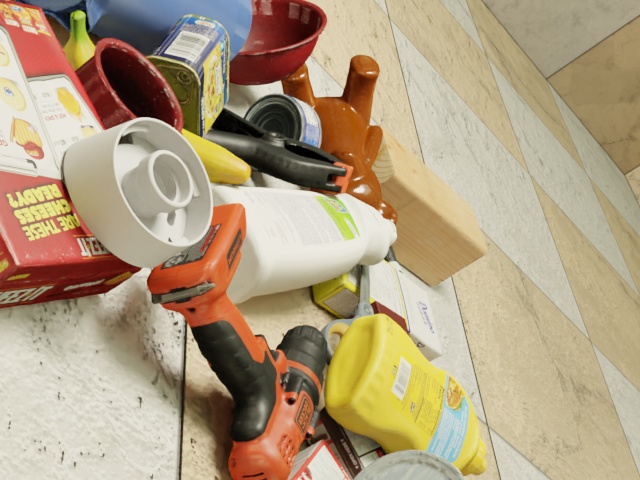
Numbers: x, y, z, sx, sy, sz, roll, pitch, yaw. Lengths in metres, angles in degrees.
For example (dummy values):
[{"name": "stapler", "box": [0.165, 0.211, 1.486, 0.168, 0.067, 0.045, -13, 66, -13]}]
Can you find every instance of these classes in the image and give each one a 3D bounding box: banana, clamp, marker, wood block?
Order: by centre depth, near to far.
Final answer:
[{"name": "banana", "box": [-0.148, -0.103, 0.898, 0.197, 0.070, 0.037, 41, 55, -16]}, {"name": "clamp", "box": [-0.056, -0.084, 1.020, 0.172, 0.039, 0.120, 21, 27, 17]}, {"name": "marker", "box": [0.093, 0.055, 1.247, 0.020, 0.020, 0.121, 29, 34, -49]}, {"name": "wood block", "box": [0.106, -0.038, 1.309, 0.205, 0.091, 0.090, 36, 30, -41]}]

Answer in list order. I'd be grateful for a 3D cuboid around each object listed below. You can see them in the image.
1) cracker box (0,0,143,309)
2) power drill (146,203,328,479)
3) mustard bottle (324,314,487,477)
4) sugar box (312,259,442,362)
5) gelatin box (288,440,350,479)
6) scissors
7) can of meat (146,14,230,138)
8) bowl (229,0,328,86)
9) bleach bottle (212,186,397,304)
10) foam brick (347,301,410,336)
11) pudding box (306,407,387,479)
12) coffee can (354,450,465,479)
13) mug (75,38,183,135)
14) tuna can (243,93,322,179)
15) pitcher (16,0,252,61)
[{"name": "cracker box", "box": [-0.214, -0.062, 0.708, 0.214, 0.072, 0.164, 61, 23, 10]}, {"name": "power drill", "box": [-0.052, 0.069, 0.811, 0.184, 0.057, 0.187, -70, 139, -59]}, {"name": "mustard bottle", "box": [0.086, 0.152, 0.919, 0.191, 0.058, 0.096, 42, 51, -32]}, {"name": "sugar box", "box": [0.057, 0.060, 1.129, 0.176, 0.048, 0.093, 40, 29, -39]}, {"name": "gelatin box", "box": [-0.001, 0.206, 0.825, 0.073, 0.030, 0.089, 57, 22, -1]}, {"name": "scissors", "box": [0.028, 0.067, 1.000, 0.096, 0.016, 0.202, 29, 33, -34]}, {"name": "can of meat", "box": [-0.118, -0.137, 0.947, 0.057, 0.102, 0.083, 15, 43, 10]}, {"name": "bowl", "box": [-0.071, -0.212, 1.162, 0.162, 0.162, 0.055, -88, 175, -56]}, {"name": "bleach bottle", "box": [-0.006, 0.001, 0.989, 0.250, 0.068, 0.103, -1, 54, -51]}, {"name": "foam brick", "box": [0.059, 0.110, 1.054, 0.053, 0.051, 0.078, 35, 29, -39]}, {"name": "pudding box", "box": [0.038, 0.183, 0.927, 0.090, 0.039, 0.113, 59, 20, 15]}, {"name": "coffee can", "box": [0.084, 0.236, 0.811, 0.140, 0.103, 0.103, 58, 14, -47]}, {"name": "mug", "box": [-0.161, -0.092, 0.843, 0.117, 0.082, 0.093, 32, 32, -44]}, {"name": "tuna can", "box": [-0.043, -0.108, 1.106, 0.033, 0.086, 0.086, 16, 45, -55]}, {"name": "pitcher", "box": [-0.167, -0.247, 0.987, 0.145, 0.149, 0.242, 34, 8, 27]}]
